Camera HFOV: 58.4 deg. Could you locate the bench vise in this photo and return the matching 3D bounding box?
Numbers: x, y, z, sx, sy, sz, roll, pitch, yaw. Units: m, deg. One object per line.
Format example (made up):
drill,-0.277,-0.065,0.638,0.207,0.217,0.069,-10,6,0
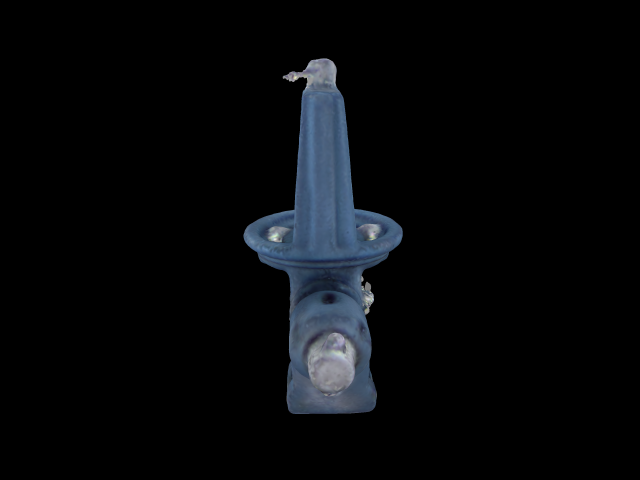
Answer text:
bench vise,0.015,-0.001,0.403,0.122,0.220,0.207,-12,36,-16
